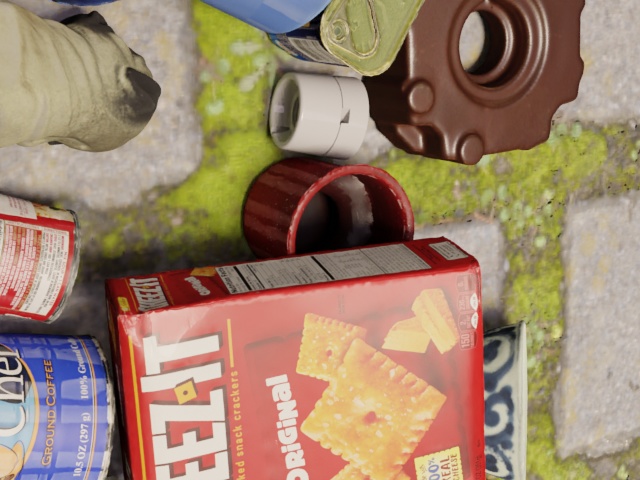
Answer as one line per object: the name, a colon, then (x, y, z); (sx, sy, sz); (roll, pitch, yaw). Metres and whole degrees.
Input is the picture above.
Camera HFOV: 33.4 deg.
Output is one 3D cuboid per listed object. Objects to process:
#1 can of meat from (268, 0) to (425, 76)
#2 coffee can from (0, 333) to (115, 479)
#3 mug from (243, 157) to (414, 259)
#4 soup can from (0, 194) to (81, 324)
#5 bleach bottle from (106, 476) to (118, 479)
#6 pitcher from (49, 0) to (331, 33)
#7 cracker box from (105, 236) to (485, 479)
can of meat: (0.018, -0.158, 0.670); (0.057, 0.084, 0.102); (29, 87, -33)
coffee can: (-0.199, 0.101, 0.597); (0.140, 0.103, 0.103); (6, 99, -31)
mug: (-0.005, 0.001, 0.697); (0.093, 0.082, 0.117); (31, 86, -32)
soup can: (-0.194, 0.005, 0.597); (0.102, 0.069, 0.068); (14, 95, -31)
bleach bottle: (-0.096, 0.267, 0.724); (0.102, 0.068, 0.251); (-35, 115, -19)
pitcher: (-0.099, -0.201, 0.577); (0.242, 0.149, 0.145); (23, 75, -35)
cracker box: (-0.010, 0.095, 0.631); (0.213, 0.072, 0.164); (-7, 107, -15)
